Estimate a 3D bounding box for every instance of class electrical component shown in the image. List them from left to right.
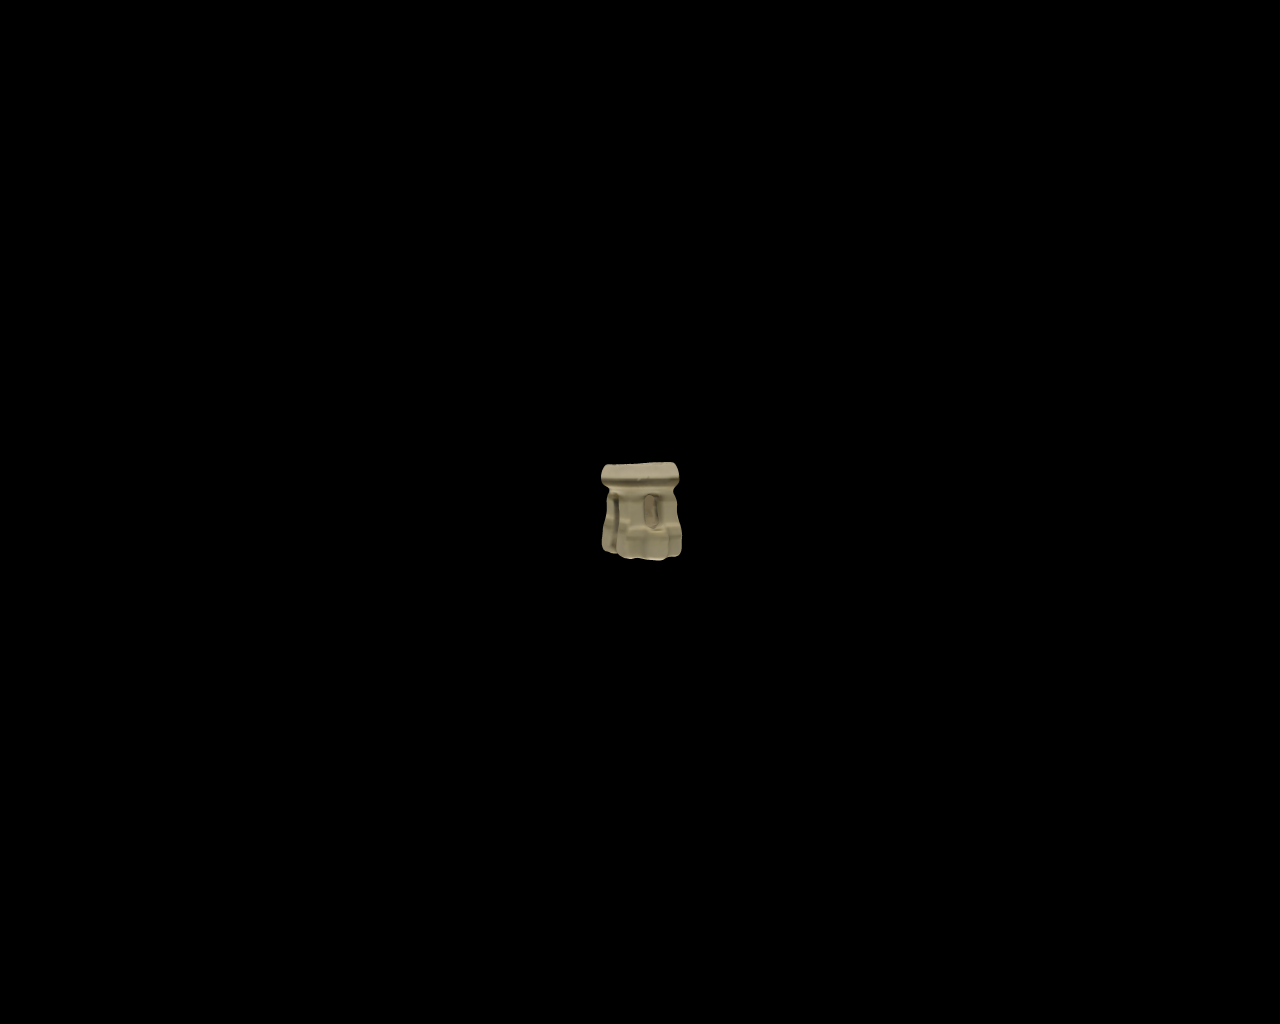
[{"bbox_3d":[0.001,-0.003,0.650,0.048,0.055,0.066,-2,5,-24],"label":"electrical component"}]
